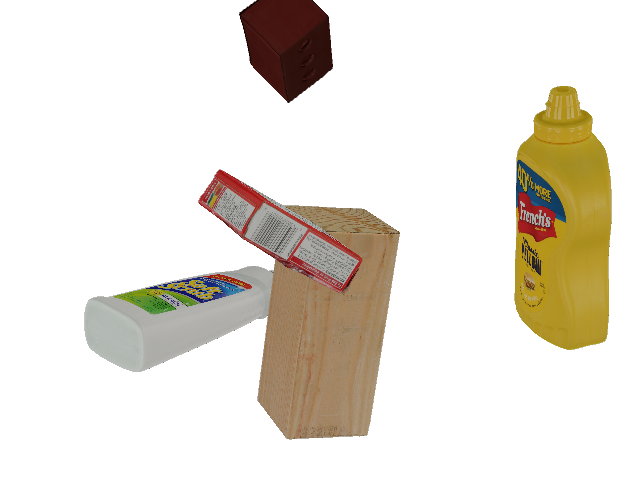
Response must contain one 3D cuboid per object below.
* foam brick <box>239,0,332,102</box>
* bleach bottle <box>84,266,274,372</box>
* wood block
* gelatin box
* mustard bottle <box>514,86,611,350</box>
[{"bbox_3d":[-0.026,-0.161,0.865,0.053,0.051,0.078,-39,-19,-11],"label":"foam brick"},{"bbox_3d":[-0.137,0.074,1.212,0.103,0.068,0.250,21,26,36],"label":"bleach bottle"},{"bbox_3d":[0.005,0.078,1.033,0.090,0.206,0.091,2,16,-23],"label":"wood block"},{"bbox_3d":[-0.026,-0.005,0.687,0.089,0.030,0.073,31,3,-34],"label":"gelatin box"},{"bbox_3d":[0.179,-0.021,0.793,0.058,0.192,0.096,-11,27,-11],"label":"mustard bottle"}]
